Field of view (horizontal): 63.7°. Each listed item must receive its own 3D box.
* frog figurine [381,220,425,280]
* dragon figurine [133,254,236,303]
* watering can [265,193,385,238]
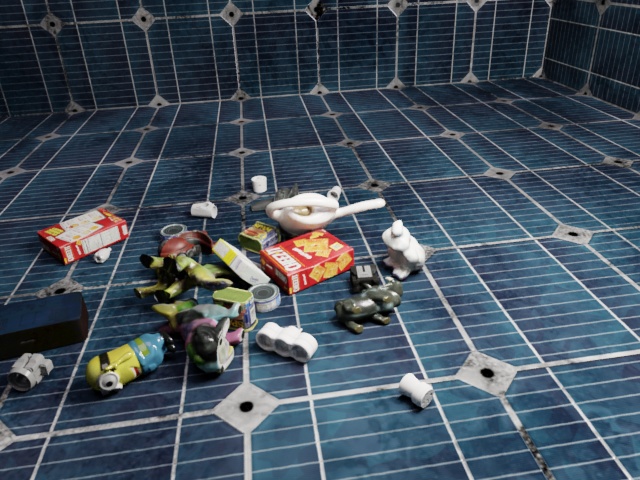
[{"bbox_3d":[0.227,0.012,1.401,0.123,0.156,0.140,-2,28,-2],"label":"frog figurine"},{"bbox_3d":[-0.319,0.084,1.334,0.410,0.121,0.244,5,9,30],"label":"dragon figurine"},{"bbox_3d":[0.005,-0.078,1.556,0.348,0.105,0.221,0,-16,-14],"label":"watering can"}]
